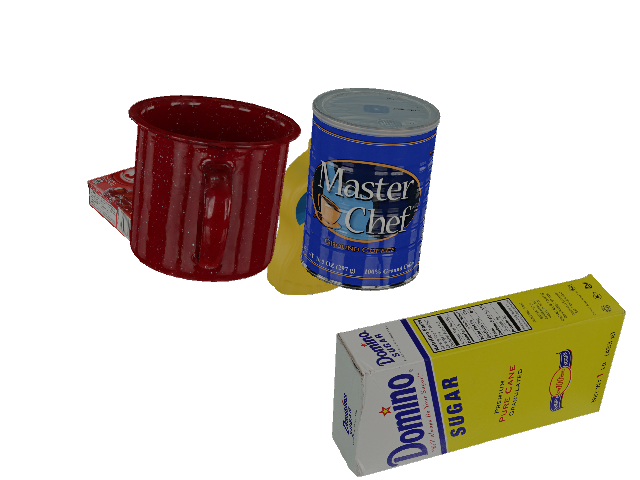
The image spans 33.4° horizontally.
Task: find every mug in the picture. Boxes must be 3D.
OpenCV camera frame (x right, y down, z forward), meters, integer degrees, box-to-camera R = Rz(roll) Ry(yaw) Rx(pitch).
[{"bbox_3d":[-0.060,-0.024,0.578,0.093,0.081,0.117,3,21,-13],"label":"mug"}]

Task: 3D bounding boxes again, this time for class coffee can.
[{"bbox_3d":[0.039,-0.044,0.882,0.103,0.140,0.103,4,25,-2],"label":"coffee can"}]

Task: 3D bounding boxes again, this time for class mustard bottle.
[{"bbox_3d":[-0.002,-0.037,1.146,0.096,0.192,0.058,-9,32,-29],"label":"mustard bottle"}]

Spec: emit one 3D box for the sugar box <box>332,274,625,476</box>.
[{"bbox_3d":[0.096,0.084,0.664,0.176,0.093,0.048,-14,40,-18],"label":"sugar box"}]

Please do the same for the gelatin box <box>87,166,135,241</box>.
[{"bbox_3d":[-0.158,-0.035,0.972,0.073,0.030,0.089,-22,44,-35],"label":"gelatin box"}]
